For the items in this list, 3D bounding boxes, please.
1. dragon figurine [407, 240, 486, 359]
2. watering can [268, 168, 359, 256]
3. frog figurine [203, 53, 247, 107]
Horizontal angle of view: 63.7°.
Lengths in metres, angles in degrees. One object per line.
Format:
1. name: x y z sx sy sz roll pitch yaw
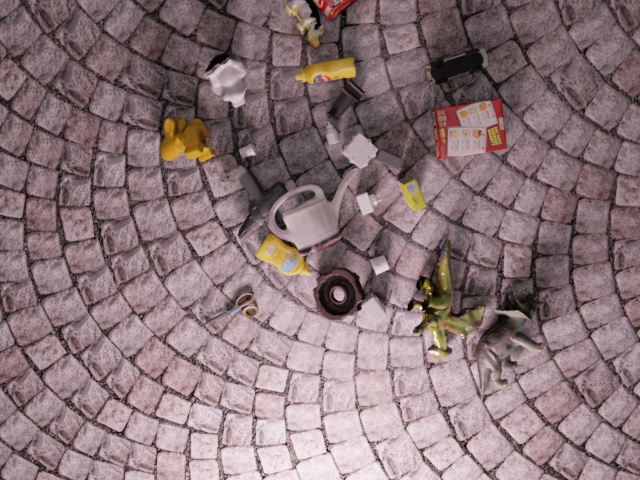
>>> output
1. dragon figurine: 0.440 0.221 1.726 0.242 0.124 0.406 20 102 -13
2. watering can: 0.005 -0.085 1.689 0.348 0.104 0.223 -24 99 -7
3. frog figurine: -0.287 -0.515 1.657 0.137 0.125 0.156 -42 131 -1
